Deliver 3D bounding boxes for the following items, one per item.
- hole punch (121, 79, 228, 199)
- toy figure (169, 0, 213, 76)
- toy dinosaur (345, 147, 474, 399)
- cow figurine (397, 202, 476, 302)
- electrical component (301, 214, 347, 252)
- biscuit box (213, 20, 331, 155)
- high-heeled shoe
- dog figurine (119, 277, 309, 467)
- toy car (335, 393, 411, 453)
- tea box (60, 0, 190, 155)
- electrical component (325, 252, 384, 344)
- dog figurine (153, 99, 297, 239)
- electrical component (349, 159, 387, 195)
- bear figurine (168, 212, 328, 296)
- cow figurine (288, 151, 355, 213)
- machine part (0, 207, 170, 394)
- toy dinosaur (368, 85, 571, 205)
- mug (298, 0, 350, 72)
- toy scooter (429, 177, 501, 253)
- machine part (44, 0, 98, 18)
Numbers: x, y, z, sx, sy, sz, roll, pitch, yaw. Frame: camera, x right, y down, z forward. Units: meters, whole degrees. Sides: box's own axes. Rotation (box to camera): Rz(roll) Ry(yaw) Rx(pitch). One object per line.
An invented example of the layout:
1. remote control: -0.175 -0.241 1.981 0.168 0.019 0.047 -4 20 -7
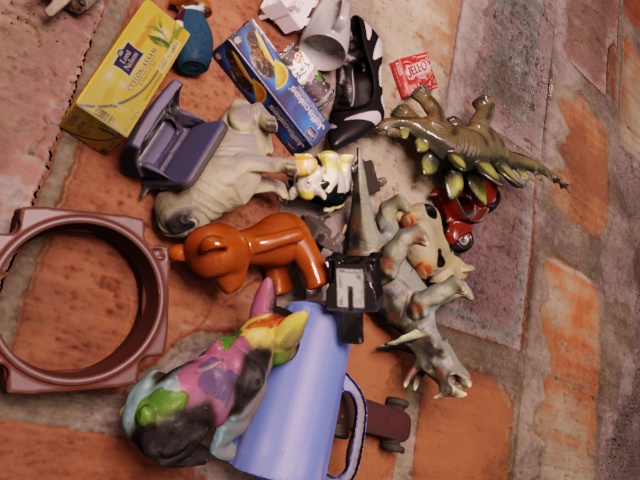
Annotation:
1. hole punch: -0.197 -0.128 0.675 0.092 0.116 0.142 40 64 -39
2. toy figure: -0.180 -0.311 0.752 0.058 0.064 0.154 -4 79 1
3. toy dinosaur: 0.117 0.064 0.880 0.404 0.192 0.131 54 11 1
4. cow figurine: 0.207 0.024 0.982 0.127 0.085 0.194 -26 99 -30
5. electrical component: -0.003 -0.002 0.823 0.045 0.102 0.078 18 99 -31
6. biscuit box: -0.070 -0.226 0.820 0.202 0.063 0.059 49 60 -20
7. high-heeled shoe: 0.051 -0.266 0.892 0.145 0.086 0.249 62 38 -31
8. dog figurine: -0.110 0.150 0.647 0.219 0.109 0.191 -56 146 5
9. toy car: 0.074 0.284 0.864 0.202 0.053 0.089 27 64 -35
10. tea box: -0.242 -0.200 0.667 0.068 0.098 0.169 34 64 -29
11. electrical component: 0.048 0.076 0.726 0.048 0.075 0.119 -26 111 -69
12. dog figurine: -0.150 -0.102 0.733 0.190 0.121 0.172 -19 61 -20
13. electrical component: 0.078 -0.110 0.938 0.094 0.021 0.063 -18 94 -36
14. bear figurine: -0.091 0.030 0.715 0.196 0.120 0.131 -23 96 -52
15. cow figurine: -0.003 -0.087 0.819 0.167 0.068 0.098 -18 112 -62
16. machine part: -0.279 0.068 0.612 0.201 0.087 0.201 6 79 -35
17. toy dinosaur: 0.289 -0.167 1.008 0.471 0.105 0.198 2 65 -24
18. mug: 0.015 -0.351 0.878 0.081 0.109 0.107 16 63 -16
19. toy scooter: 0.277 -0.078 1.052 0.135 0.075 0.184 45 64 -21
20. machine part: -0.275 -0.367 0.678 0.079 0.079 0.243 43 62 -24
